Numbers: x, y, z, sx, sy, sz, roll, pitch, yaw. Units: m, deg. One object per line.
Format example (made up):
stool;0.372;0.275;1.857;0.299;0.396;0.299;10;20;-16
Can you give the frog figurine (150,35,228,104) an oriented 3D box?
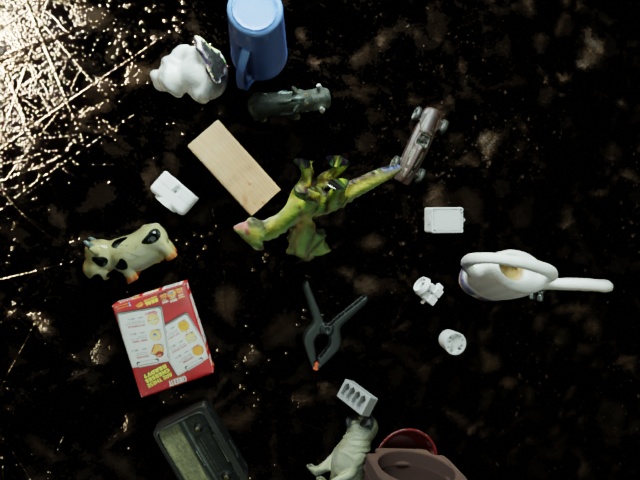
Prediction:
frog figurine;-0.292;-0.368;1.160;0.158;0.136;0.125;-22;16;27

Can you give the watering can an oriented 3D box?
watering can;0.485;0.094;1.229;0.347;0.105;0.221;14;-18;-10

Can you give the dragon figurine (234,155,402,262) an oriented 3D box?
dragon figurine;0.004;-0.060;1.186;0.412;0.237;0.124;-7;40;-30
